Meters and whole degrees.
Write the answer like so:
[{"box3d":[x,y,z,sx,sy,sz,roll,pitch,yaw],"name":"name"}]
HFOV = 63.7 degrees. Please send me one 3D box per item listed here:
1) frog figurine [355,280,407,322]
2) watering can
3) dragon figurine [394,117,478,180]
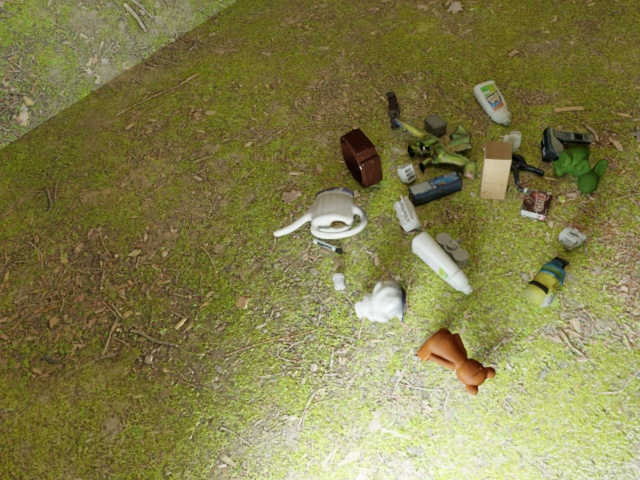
[{"box3d":[0.192,0.195,1.648,0.159,0.121,0.140,2,70,-2],"name":"frog figurine"},{"box3d":[0.006,-0.097,1.931,0.347,0.101,0.230,-1,50,10],"name":"watering can"},{"box3d":[0.491,-0.394,2.079,0.244,0.119,0.418,-19,60,-12],"name":"dragon figurine"}]
